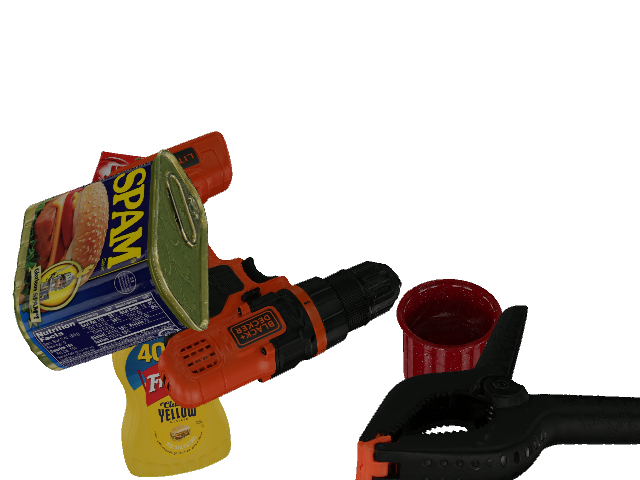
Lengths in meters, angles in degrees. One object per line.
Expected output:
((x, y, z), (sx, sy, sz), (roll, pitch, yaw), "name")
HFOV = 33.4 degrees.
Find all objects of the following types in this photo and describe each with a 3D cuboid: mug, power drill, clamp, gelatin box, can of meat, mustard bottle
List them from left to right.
((-0.108, 0.011, 0.554), (0.084, 0.102, 0.057), (-19, -46, 12), "can of meat")
((-0.182, -0.050, 1.058), (0.089, 0.073, 0.030), (9, -43, -2), "gelatin box")
((-0.133, 0.110, 0.940), (0.096, 0.192, 0.058), (-8, 20, -15), "mustard bottle")
((-0.058, 0.010, 0.766), (0.184, 0.188, 0.057), (-23, -29, -23), "power drill")
((0.116, 0.087, 0.979), (0.093, 0.081, 0.117), (-3, 39, 2), "mug")
((0.102, 0.095, 0.630), (0.209, 0.036, 0.165), (-11, 25, -27), "clamp")
